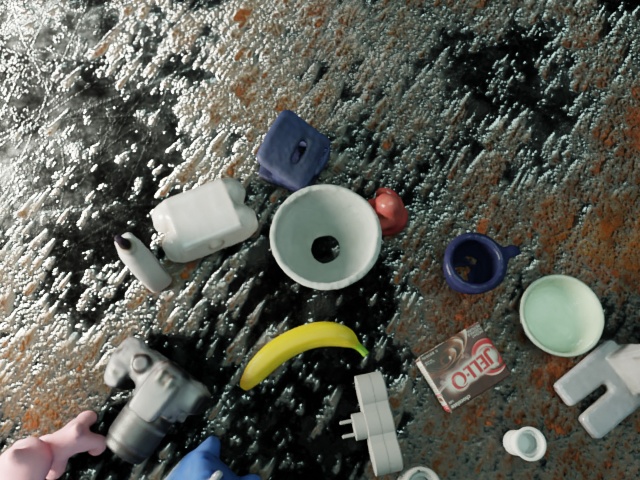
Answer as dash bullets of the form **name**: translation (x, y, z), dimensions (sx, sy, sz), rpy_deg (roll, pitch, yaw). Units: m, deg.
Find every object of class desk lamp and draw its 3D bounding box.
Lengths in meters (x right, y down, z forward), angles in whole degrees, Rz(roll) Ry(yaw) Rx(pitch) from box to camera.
- **desk lamp**: translation (0.460, 0.174, 0.770), dimensions (0.203, 0.213, 0.118), rpy_deg (-35, 76, -12)

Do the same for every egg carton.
- **egg carton**: translation (-0.177, -0.030, 0.887), dimensions (0.150, 0.069, 0.107), rpy_deg (-24, 75, -9)

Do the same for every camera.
- **camera**: translation (-0.245, 0.224, 0.787), dimensions (0.143, 0.101, 0.137), rpy_deg (32, 74, 8)

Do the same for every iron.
- **iron**: translation (-0.193, 0.380, 0.718), dimensions (0.118, 0.141, 0.258), rpy_deg (38, 75, 10)

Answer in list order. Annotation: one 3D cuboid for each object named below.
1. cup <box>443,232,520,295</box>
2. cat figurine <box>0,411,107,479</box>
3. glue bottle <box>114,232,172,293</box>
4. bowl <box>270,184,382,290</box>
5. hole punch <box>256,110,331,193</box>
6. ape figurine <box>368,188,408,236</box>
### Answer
- **cup**: translation (0.236, 0.040, 0.867), dimensions (0.118, 0.095, 0.091), rpy_deg (-17, 74, -7)
- **cat figurine**: translation (-0.362, 0.281, 0.756), dimensions (0.128, 0.118, 0.067), rpy_deg (-32, 76, -11)
- **glue bottle**: translation (-0.260, 0.023, 0.813), dimensions (0.037, 0.173, 0.078), rpy_deg (-38, 77, -12)
- **bowl**: translation (0.008, 0.003, 0.881), dimensions (0.167, 0.075, 0.167), rpy_deg (1, 72, -2)
- **hole punch**: translation (-0.039, -0.139, 0.916), dimensions (0.101, 0.091, 0.109), rpy_deg (25, 73, 6)
- **ape figurine**: translation (0.103, -0.047, 0.891), dimensions (0.076, 0.092, 0.078), rpy_deg (33, 74, 9)
